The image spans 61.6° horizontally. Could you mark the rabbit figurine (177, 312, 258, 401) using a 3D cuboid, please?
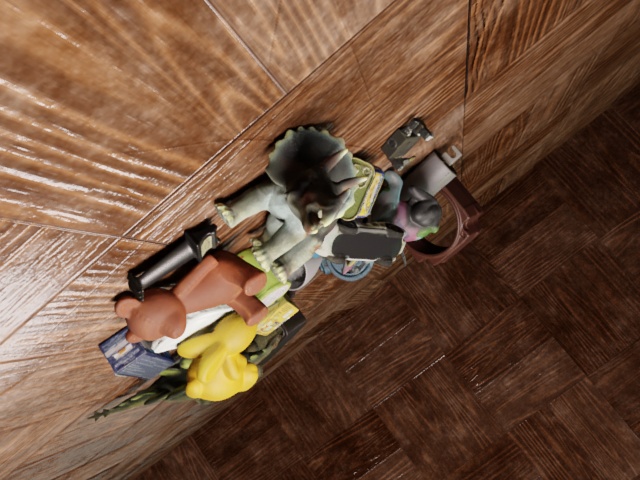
[{"bbox_3d":[-0.183,0.201,0.985,0.162,0.122,0.173,-1,129,-54],"label":"rabbit figurine"}]

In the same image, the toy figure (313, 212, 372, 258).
[{"bbox_3d":[0.014,-0.026,1.000,0.180,0.089,0.082,-26,164,-11],"label":"toy figure"}]

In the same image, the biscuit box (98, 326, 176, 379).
[{"bbox_3d":[-0.320,0.204,0.956,0.063,0.059,0.202,-36,167,-12],"label":"biscuit box"}]

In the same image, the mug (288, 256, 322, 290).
[{"bbox_3d":[-0.037,0.039,1.118,0.107,0.081,0.109,-29,141,-63],"label":"mug"}]

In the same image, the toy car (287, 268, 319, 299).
[{"bbox_3d":[-0.072,0.112,1.307,0.202,0.053,0.089,-49,-178,45],"label":"toy car"}]

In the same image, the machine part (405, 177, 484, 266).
[{"bbox_3d":[0.279,-0.055,1.321,0.087,0.201,0.201,-20,159,-47],"label":"machine part"}]

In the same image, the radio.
[{"bbox_3d":[-0.139,0.209,1.290,0.073,0.131,0.229,-23,161,-46],"label":"radio"}]

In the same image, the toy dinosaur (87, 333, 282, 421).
[{"bbox_3d":[-0.294,0.313,1.207,0.471,0.105,0.198,-28,159,13],"label":"toy dinosaur"}]

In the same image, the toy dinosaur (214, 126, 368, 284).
[{"bbox_3d":[-0.024,-0.042,0.785,0.192,0.131,0.404,-37,173,-1],"label":"toy dinosaur"}]

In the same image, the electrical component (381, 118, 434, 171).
[{"bbox_3d":[0.155,-0.169,0.949,0.102,0.045,0.078,-46,166,32],"label":"electrical component"}]

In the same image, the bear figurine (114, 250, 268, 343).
[{"bbox_3d":[-0.189,0.098,0.799,0.196,0.132,0.120,-34,146,-35],"label":"bear figurine"}]

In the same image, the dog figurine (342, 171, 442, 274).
[{"bbox_3d":[0.125,-0.015,1.096,0.219,0.191,0.108,-57,179,-15],"label":"dog figurine"}]

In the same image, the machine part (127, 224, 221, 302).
[{"bbox_3d":[-0.196,0.027,0.727,0.139,0.039,0.084,-36,176,-15],"label":"machine part"}]

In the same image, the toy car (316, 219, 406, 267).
[{"bbox_3d":[0.076,0.003,0.960,0.201,0.056,0.073,4,114,-38],"label":"toy car"}]

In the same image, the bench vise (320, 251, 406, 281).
[{"bbox_3d":[0.108,0.027,1.271,0.224,0.128,0.240,-11,-178,-8],"label":"bench vise"}]

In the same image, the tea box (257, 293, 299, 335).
[{"bbox_3d":[-0.110,0.140,1.107,0.098,0.068,0.169,-38,166,-5],"label":"tea box"}]

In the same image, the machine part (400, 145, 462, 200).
[{"bbox_3d":[0.225,-0.120,1.228,0.243,0.079,0.079,-42,166,22],"label":"machine part"}]
